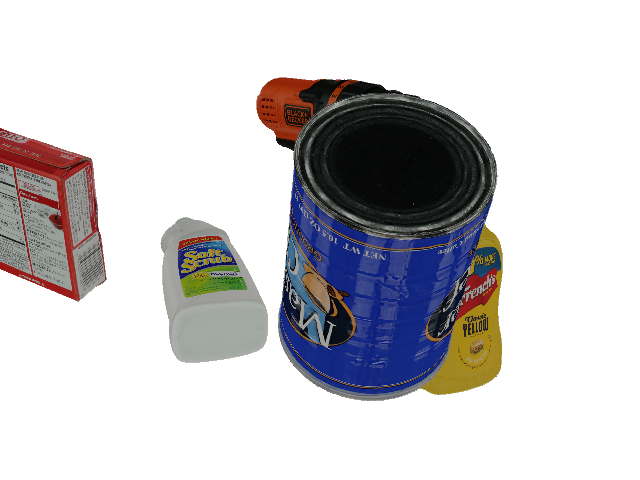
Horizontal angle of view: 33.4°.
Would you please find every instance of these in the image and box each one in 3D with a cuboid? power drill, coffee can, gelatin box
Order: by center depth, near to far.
[{"bbox_3d":[0.032,0.006,0.580,0.102,0.103,0.140,0,-42,-6],"label":"coffee can"},{"bbox_3d":[-0.167,-0.016,0.633,0.073,0.089,0.030,18,37,25],"label":"gelatin box"},{"bbox_3d":[0.025,-0.037,0.858,0.057,0.188,0.185,-18,22,-35],"label":"power drill"}]

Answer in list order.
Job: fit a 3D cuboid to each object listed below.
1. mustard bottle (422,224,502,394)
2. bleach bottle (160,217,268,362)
[{"bbox_3d":[0.129,0.042,0.998,0.096,0.192,0.058,-11,17,-34],"label":"mustard bottle"},{"bbox_3d":[-0.132,0.038,1.153,0.102,0.068,0.251,-6,26,-16],"label":"bleach bottle"}]
